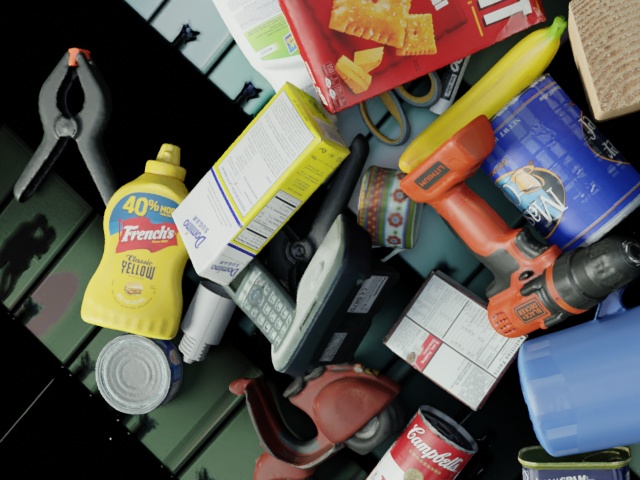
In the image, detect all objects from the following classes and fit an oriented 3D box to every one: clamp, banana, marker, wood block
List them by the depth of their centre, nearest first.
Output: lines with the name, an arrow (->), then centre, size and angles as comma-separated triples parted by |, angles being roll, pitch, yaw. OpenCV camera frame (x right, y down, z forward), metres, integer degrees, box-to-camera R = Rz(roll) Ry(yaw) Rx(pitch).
wood block -> 0.261, -0.156, 0.886 | 0.090, 0.206, 0.091 | -17, 90, 14
banana -> 0.152, -0.133, 0.985 | 0.198, 0.069, 0.037 | -45, 68, 16
marker -> 0.134, -0.176, 1.011 | 0.020, 0.020, 0.121 | 22, 98, 11
clamp -> -0.007, 0.001, 1.043 | 0.165, 0.036, 0.210 | -16, 92, 23
clamp -> -0.264, -0.110, 1.101 | 0.120, 0.039, 0.171 | -3, 90, 7

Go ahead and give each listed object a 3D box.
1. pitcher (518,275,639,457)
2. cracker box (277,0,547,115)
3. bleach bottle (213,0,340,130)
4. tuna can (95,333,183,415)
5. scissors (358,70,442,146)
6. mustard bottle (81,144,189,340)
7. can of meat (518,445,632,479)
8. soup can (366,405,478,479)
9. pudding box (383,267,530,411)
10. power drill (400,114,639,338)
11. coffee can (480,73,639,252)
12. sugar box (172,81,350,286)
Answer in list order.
pitcher -> 0.301, 0.102, 0.938 | 0.243, 0.149, 0.145 | -17, 133, 17
cracker box -> 0.071, -0.228, 0.935 | 0.213, 0.072, 0.164 | -24, 114, 1
bleach bottle -> -0.050, -0.215, 1.031 | 0.103, 0.068, 0.251 | -22, 92, 27
tuna can -> -0.187, 0.136, 1.100 | 0.086, 0.033, 0.086 | 1, 94, 13
scissors -> 0.048, -0.189, 1.026 | 0.096, 0.016, 0.202 | -26, 86, 28
mustard bottle -> -0.170, -0.002, 1.065 | 0.096, 0.058, 0.191 | 13, 84, 2
can of meat -> 0.239, 0.239, 0.994 | 0.102, 0.057, 0.084 | -4, 94, 14
soup can -> 0.094, 0.218, 1.021 | 0.068, 0.068, 0.102 | 37, 102, 9
pudding box -> 0.130, 0.094, 1.020 | 0.113, 0.039, 0.090 | 35, 98, 6
power drill -> 0.166, -0.012, 0.913 | 0.187, 0.057, 0.185 | 53, 145, 2
coffee can -> 0.212, -0.064, 0.957 | 0.103, 0.102, 0.140 | -42, 84, 12
sugar box -> -0.058, -0.051, 0.987 | 0.176, 0.048, 0.093 | -48, 44, 20
